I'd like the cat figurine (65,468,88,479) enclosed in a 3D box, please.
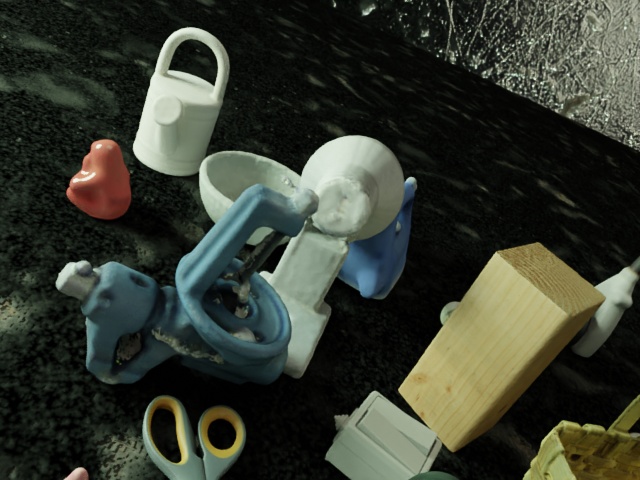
[{"bbox_3d":[-0.197,0.159,0.325,0.128,0.117,0.067,1,39,-36],"label":"cat figurine"}]

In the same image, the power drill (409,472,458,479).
[{"bbox_3d":[-0.007,0.216,0.294,0.075,0.208,0.230,43,34,26],"label":"power drill"}]

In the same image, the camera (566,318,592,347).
[{"bbox_3d":[0.322,0.096,0.830,0.136,0.101,0.143,32,31,9],"label":"camera"}]

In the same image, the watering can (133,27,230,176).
[{"bbox_3d":[-0.184,-0.190,0.786,0.101,0.194,0.172,10,34,-25],"label":"watering can"}]

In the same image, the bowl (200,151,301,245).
[{"bbox_3d":[-0.086,-0.043,0.756,0.168,0.074,0.167,19,31,-12],"label":"bowl"}]

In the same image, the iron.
[{"bbox_3d":[0.090,-0.026,0.799,0.118,0.141,0.259,32,31,9],"label":"iron"}]

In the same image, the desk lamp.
[{"bbox_3d":[0.006,0.002,0.621,0.118,0.213,0.203,27,31,1],"label":"desk lamp"}]

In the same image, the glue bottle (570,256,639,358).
[{"bbox_3d":[0.425,0.090,0.846,0.037,0.173,0.078,19,31,-12],"label":"glue bottle"}]

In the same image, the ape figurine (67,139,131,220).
[{"bbox_3d":[-0.251,-0.076,0.663,0.076,0.092,0.078,41,34,23],"label":"ape figurine"}]

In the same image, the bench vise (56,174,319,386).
[{"bbox_3d":[-0.098,0.041,0.478,0.208,0.219,0.121,1,39,-36],"label":"bench vise"}]
